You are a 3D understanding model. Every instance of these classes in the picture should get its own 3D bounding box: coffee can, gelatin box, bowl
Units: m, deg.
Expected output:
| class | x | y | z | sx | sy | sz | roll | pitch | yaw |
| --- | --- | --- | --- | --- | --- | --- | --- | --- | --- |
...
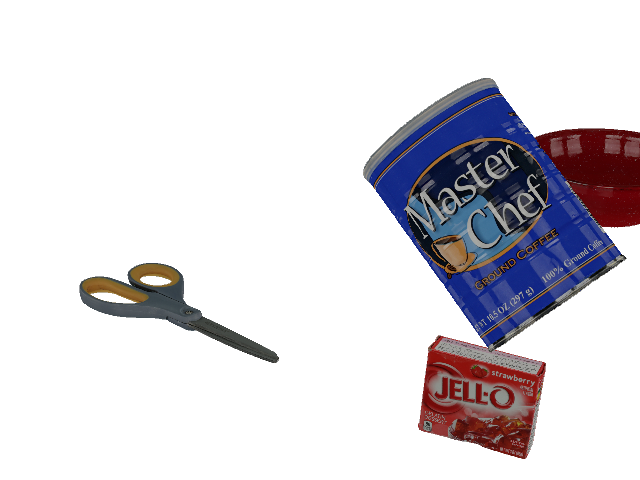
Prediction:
| class | x | y | z | sx | sy | sz | roll | pitch | yaw |
| --- | --- | --- | --- | --- | --- | --- | --- | --- | --- |
| coffee can | 0.108 | -0.016 | 0.672 | 0.102 | 0.140 | 0.103 | -34 | -10 | -7 |
| gelatin box | 0.124 | 0.121 | 0.825 | 0.089 | 0.073 | 0.030 | 13 | 23 | 20 |
| bowl | 0.268 | -0.055 | 0.999 | 0.162 | 0.055 | 0.162 | -1 | 25 | 0 |

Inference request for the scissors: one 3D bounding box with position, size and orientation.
| class | x | y | z | sx | sy | sz | roll | pitch | yaw |
| --- | --- | --- | --- | --- | --- | --- | --- | --- | --- |
| scissors | -0.104 | 0.055 | 0.880 | 0.202 | 0.016 | 0.096 | 13 | 26 | 22 |
